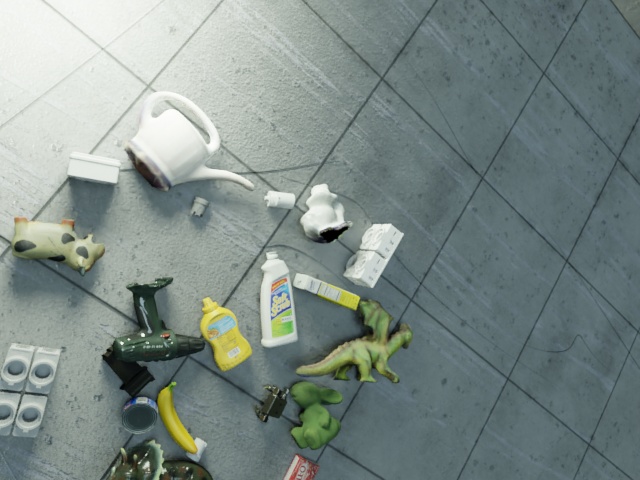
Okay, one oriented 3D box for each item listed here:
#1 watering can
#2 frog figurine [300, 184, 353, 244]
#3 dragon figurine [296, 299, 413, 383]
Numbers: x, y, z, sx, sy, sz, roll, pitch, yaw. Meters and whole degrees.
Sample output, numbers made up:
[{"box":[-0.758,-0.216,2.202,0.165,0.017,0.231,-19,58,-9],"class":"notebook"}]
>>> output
[{"box":[-0.338,-0.206,1.308,0.227,0.104,0.344,-44,105,-18],"class":"watering can"},{"box":[0.005,-0.074,1.480,0.138,0.120,0.162,-23,63,-14],"class":"frog figurine"},{"box":[0.124,0.295,1.506,0.408,0.121,0.245,15,75,-32],"class":"dragon figurine"}]
